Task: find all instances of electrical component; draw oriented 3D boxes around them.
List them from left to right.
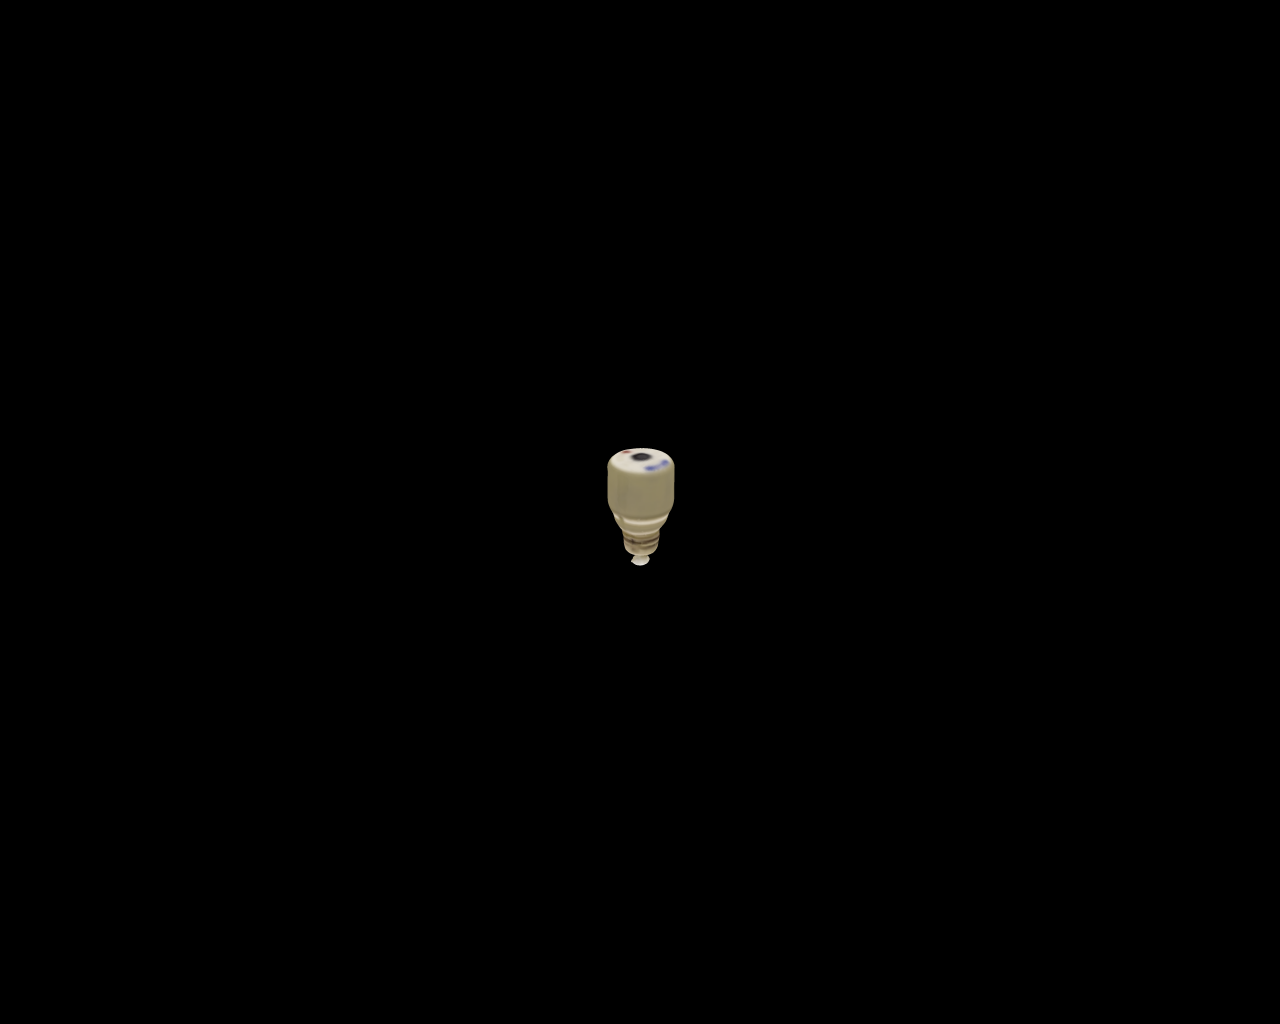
[{"bbox_3d":[0.001,-0.003,0.650,0.040,0.078,0.040,0,26,0],"label":"electrical component"}]
